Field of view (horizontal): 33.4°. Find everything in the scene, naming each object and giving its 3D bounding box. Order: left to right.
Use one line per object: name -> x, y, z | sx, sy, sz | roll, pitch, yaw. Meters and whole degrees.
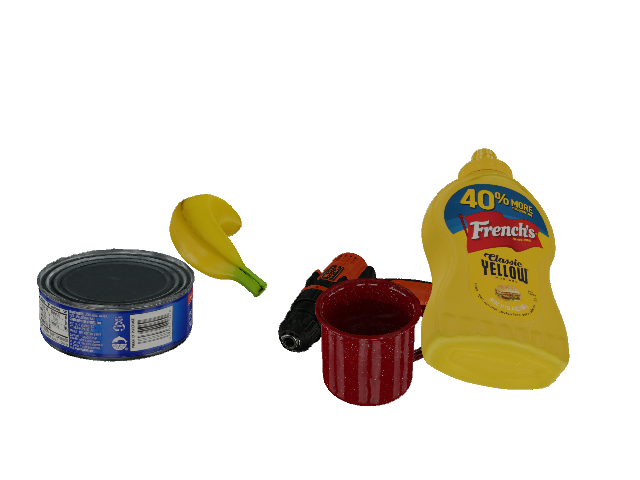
tuna can -> -0.113, 0.035, 0.594 | 0.086, 0.034, 0.086 | 3, 20, -1
banana -> -0.084, -0.004, 0.812 | 0.069, 0.037, 0.198 | 44, 6, -17
mug -> 0.053, 0.090, 0.951 | 0.117, 0.081, 0.093 | -12, 33, -17
power drill -> 0.065, 0.075, 1.145 | 0.188, 0.057, 0.184 | 9, 30, 21
mustard bottle -> 0.120, 0.009, 0.756 | 0.096, 0.191, 0.058 | 11, -40, -8
